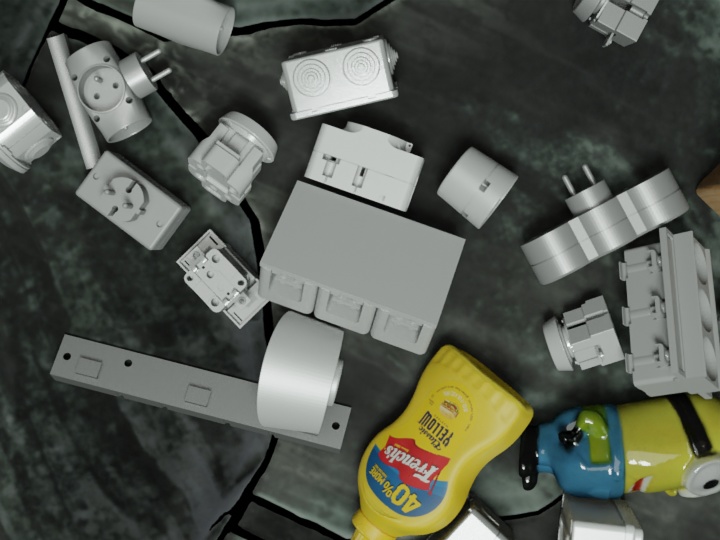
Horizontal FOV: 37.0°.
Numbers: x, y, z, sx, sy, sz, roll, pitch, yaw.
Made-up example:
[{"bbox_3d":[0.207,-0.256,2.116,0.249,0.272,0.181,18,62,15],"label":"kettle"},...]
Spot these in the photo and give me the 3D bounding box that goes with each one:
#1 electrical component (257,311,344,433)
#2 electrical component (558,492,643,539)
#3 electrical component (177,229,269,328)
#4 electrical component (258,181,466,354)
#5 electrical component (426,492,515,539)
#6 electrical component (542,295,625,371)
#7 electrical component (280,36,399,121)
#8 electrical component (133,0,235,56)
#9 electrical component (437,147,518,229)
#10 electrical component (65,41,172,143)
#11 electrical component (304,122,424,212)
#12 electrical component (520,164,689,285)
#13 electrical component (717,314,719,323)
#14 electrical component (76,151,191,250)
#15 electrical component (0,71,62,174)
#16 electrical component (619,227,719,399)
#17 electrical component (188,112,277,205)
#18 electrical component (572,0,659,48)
[{"bbox_3d":[-0.049,0.087,0.900,0.064,0.099,0.099,14,93,-2],"label":"electrical component"},{"bbox_3d":[0.192,0.247,0.882,0.056,0.109,0.108,5,92,6],"label":"electrical component"},{"bbox_3d":[-0.118,0.008,0.919,0.042,0.064,0.081,-45,88,5],"label":"electrical component"},{"bbox_3d":[0.000,0.000,0.898,0.150,0.061,0.089,20,58,3],"label":"electrical component"},{"bbox_3d":[0.085,0.248,0.913,0.061,0.062,0.096,42,94,2],"label":"electrical component"},{"bbox_3d":[0.186,0.056,0.903,0.055,0.066,0.048,-20,125,13],"label":"electrical component"},{"bbox_3d":[-0.016,-0.161,0.889,0.100,0.099,0.048,-12,104,5],"label":"electrical component"},{"bbox_3d":[-0.145,-0.234,0.922,0.077,0.043,0.079,20,94,3],"label":"electrical component"},{"bbox_3d":[0.098,-0.070,0.905,0.047,0.055,0.055,37,94,6],"label":"electrical component"},{"bbox_3d":[-0.202,-0.162,0.929,0.079,0.044,0.077,-28,90,4],"label":"electrical component"},{"bbox_3d":[0.006,-0.090,0.913,0.089,0.050,0.055,19,94,3],"label":"electrical component"},{"bbox_3d":[0.196,-0.051,0.899,0.138,0.052,0.073,-28,90,5],"label":"electrical component"},{"bbox_3d":[0.343,0.043,0.871,0.099,0.099,0.064,31,100,3],"label":"electrical component"},{"bbox_3d":[-0.198,-0.059,0.916,0.083,0.076,0.047,37,94,2],"label":"electrical component"},{"bbox_3d":[-0.299,-0.127,0.920,0.051,0.080,0.080,-39,89,-1],"label":"electrical component"},{"bbox_3d":[0.251,0.038,0.872,0.063,0.079,0.121,-14,62,32],"label":"electrical component"},{"bbox_3d":[-0.107,-0.096,0.912,0.058,0.078,0.057,35,75,1],"label":"electrical component"},{"bbox_3d":[0.212,-0.220,0.896,0.055,0.048,0.066,28,94,-5],"label":"electrical component"}]
